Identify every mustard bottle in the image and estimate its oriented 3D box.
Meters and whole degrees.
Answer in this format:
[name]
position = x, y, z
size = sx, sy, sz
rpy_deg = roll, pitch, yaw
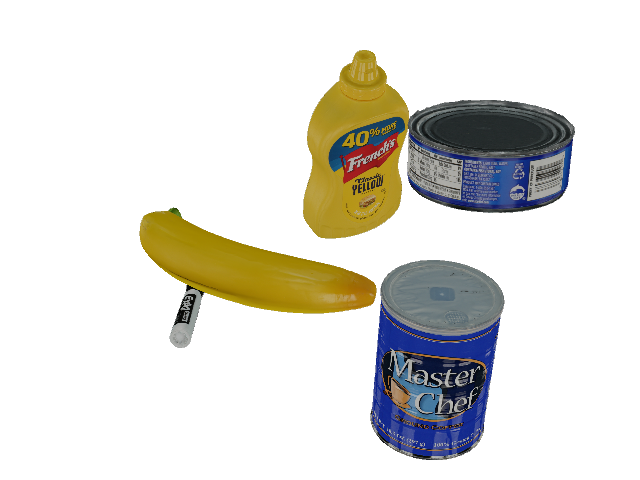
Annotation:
[mustard bottle]
position = 0.034, -0.091, 0.973
size = 0.096, 0.192, 0.058
rpy_deg = -18, 49, -20

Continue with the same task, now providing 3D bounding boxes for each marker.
[marker]
position = -0.123, 0.065, 1.002
size = 0.020, 0.020, 0.121
rpy_deg = 0, 21, 1

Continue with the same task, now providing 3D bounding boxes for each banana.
[banana]
position = -0.058, 0.011, 0.696
size = 0.198, 0.037, 0.069
rpy_deg = 22, 37, 37

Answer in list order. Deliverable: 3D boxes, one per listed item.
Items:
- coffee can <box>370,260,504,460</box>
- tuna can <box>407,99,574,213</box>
[coffee can]
position = 0.098, 0.102, 0.920
size = 0.103, 0.140, 0.103
rpy_deg = 2, 31, -1
[tuna can]
position = 0.088, -0.045, 0.560
size = 0.086, 0.034, 0.086
rpy_deg = 0, 25, 0
